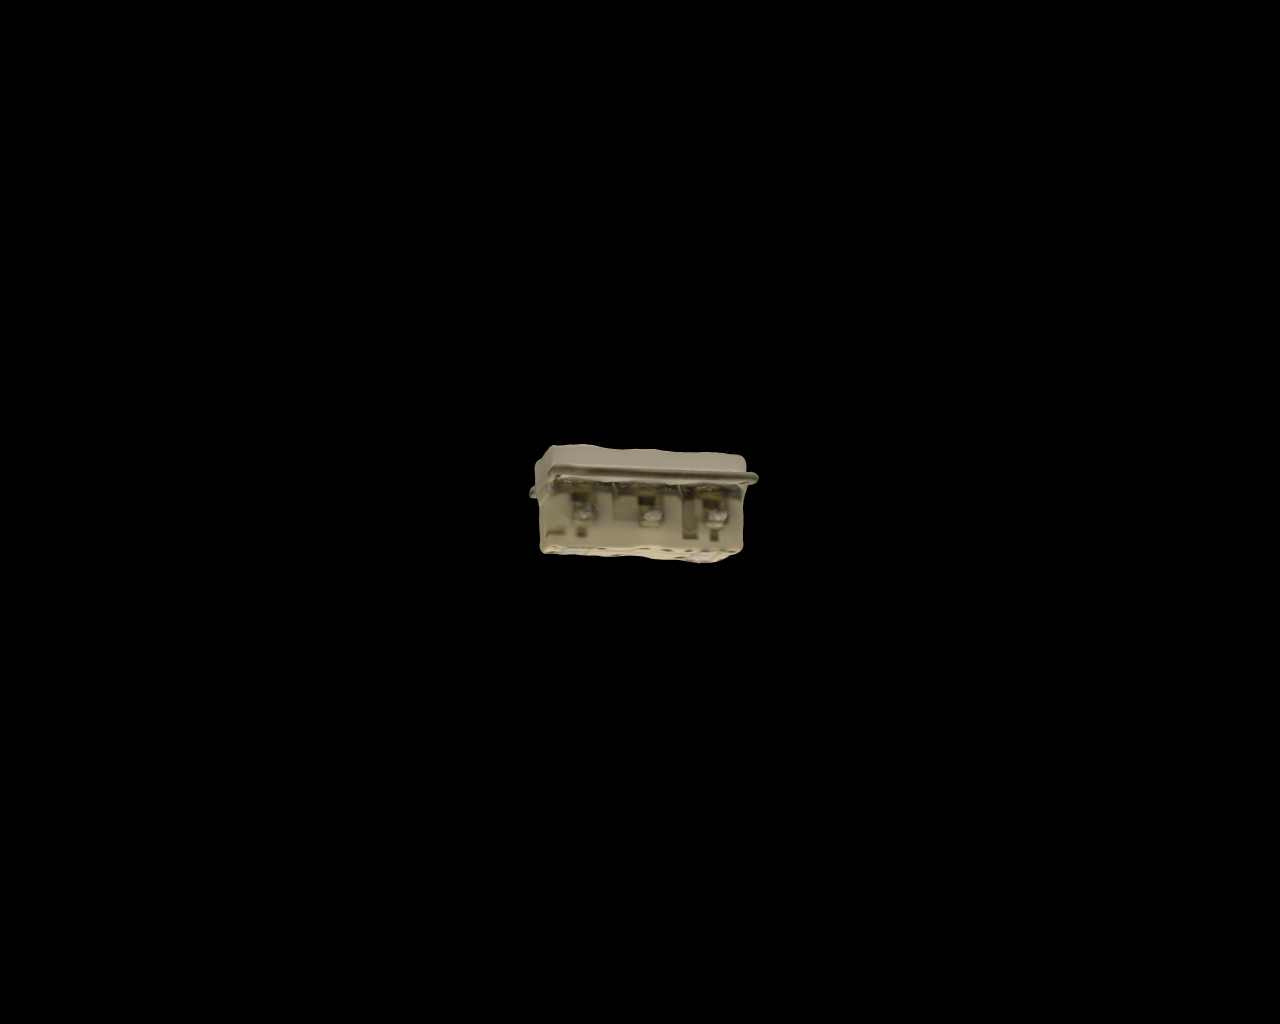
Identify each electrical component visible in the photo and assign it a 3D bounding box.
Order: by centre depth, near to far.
[{"bbox_3d":[0.001,-0.003,0.650,0.121,0.063,0.078,3,-11,-16],"label":"electrical component"}]
